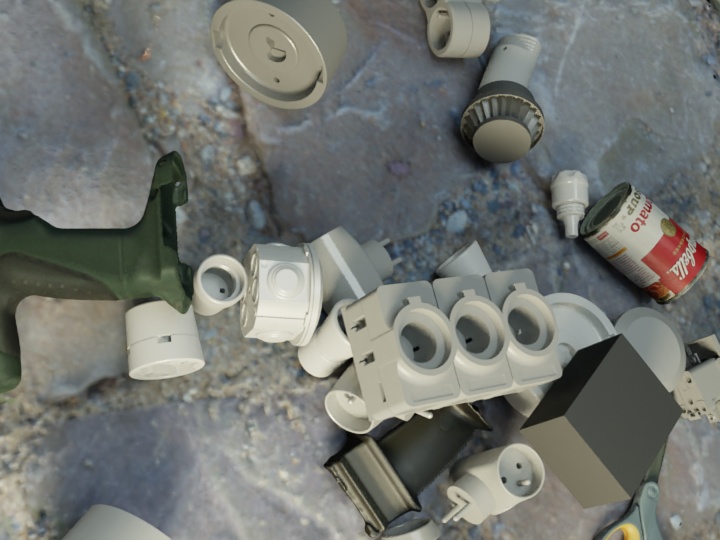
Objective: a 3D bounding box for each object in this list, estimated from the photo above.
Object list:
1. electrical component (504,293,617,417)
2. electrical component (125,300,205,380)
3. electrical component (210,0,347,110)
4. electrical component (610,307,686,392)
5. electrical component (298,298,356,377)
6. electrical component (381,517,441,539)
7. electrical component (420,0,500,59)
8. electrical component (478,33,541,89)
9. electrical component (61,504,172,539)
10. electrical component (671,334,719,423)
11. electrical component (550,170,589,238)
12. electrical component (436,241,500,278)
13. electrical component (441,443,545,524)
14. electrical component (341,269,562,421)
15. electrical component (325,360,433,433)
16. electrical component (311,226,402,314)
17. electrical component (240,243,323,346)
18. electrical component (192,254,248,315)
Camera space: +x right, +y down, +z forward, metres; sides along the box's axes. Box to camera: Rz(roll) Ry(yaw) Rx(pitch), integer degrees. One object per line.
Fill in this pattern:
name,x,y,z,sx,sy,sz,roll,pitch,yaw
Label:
electrical component,0.165,0.079,0.926,0.108,0.060,0.108,8,72,-24
electrical component,-0.146,0.051,0.796,0.055,0.055,0.047,-3,71,-26
electrical component,-0.062,-0.194,0.887,0.108,0.108,0.060,38,56,-9
electrical component,0.249,0.077,0.971,0.080,0.051,0.080,8,70,-22
electrical component,-0.020,0.057,0.845,0.044,0.065,0.044,21,49,-26
electrical component,0.044,0.225,0.832,0.066,0.048,0.055,-17,88,-28
electrical component,0.099,-0.265,1.013,0.074,0.052,0.138,-4,75,-26
electrical component,0.142,-0.190,1.013,0.043,0.043,0.081,29,64,-14
electrical component,-0.159,0.205,0.718,0.099,0.099,0.064,39,56,-9
electrical component,0.324,0.106,1.002,0.064,0.042,0.081,-20,82,-27
electrical component,0.196,-0.060,1.001,0.035,0.035,0.061,7,72,-23
electrical component,0.099,0.009,0.928,0.045,0.045,0.055,-40,93,-29
electrical component,0.097,0.175,0.854,0.079,0.077,0.044,-36,91,-29
electrical component,0.073,0.054,0.817,0.150,0.062,0.089,-6,75,-33
electrical component,0.025,0.094,0.845,0.079,0.043,0.077,21,43,19
electrical component,0.000,0.000,0.885,0.079,0.044,0.077,-31,88,-29
electrical component,-0.061,0.018,0.832,0.051,0.080,0.080,4,72,-18
electrical component,-0.112,0.013,0.828,0.040,0.046,0.040,8,70,-22
